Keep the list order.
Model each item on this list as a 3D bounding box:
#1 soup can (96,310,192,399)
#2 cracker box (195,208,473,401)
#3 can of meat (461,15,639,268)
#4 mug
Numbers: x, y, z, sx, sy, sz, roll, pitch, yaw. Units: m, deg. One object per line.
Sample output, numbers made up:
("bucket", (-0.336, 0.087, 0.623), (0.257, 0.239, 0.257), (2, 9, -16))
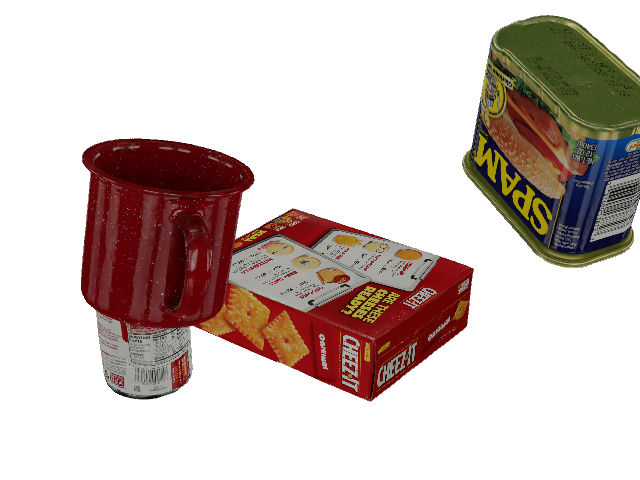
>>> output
("soup can", (-0.129, 0.057, 0.785), (0.068, 0.102, 0.068), (0, 28, 0))
("cracker box", (0.006, 0.052, 0.979), (0.214, 0.072, 0.163), (19, 32, 33))
("can of meat", (0.120, -0.052, 0.535), (0.057, 0.084, 0.102), (-16, 46, -20))
("mug", (-0.083, 0.001, 0.579), (0.093, 0.081, 0.117), (-1, 23, -28))
